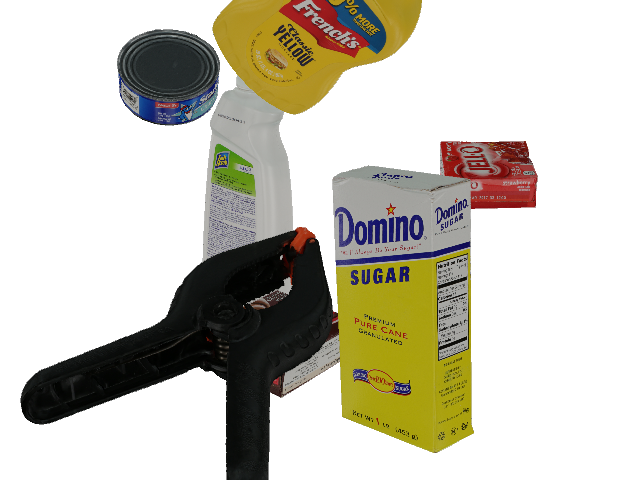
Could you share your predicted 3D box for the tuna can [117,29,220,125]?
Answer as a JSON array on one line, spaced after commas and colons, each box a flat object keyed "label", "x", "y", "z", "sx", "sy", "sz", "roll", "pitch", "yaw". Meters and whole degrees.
[{"label": "tuna can", "x": -0.129, "y": -0.138, "z": 0.906, "sx": 0.086, "sy": 0.086, "sz": 0.034, "roll": 0, "pitch": -38, "yaw": -8}]

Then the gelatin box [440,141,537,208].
[{"label": "gelatin box", "x": 0.135, "y": -0.055, "z": 0.871, "sx": 0.073, "sy": 0.030, "sz": 0.089, "roll": 0, "pitch": 24, "yaw": 5}]

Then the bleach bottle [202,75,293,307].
[{"label": "bleach bottle", "x": -0.068, "y": -0.050, "z": 1.085, "sx": 0.103, "sy": 0.251, "sz": 0.068, "roll": 17, "pitch": 25, "yaw": 26}]

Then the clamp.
[{"label": "clamp", "x": -0.039, "y": 0.054, "z": 0.498, "sx": 0.120, "sy": 0.039, "sz": 0.171, "roll": 30, "pitch": 48, "yaw": 24}]

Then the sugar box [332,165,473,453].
[{"label": "sugar box", "x": 0.054, "y": 0.043, "z": 0.711, "sx": 0.048, "sy": 0.176, "sz": 0.094, "roll": -18, "pitch": 19, "yaw": -40}]

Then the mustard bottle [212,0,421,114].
[{"label": "mustard bottle", "x": 0.013, "y": -0.162, "z": 0.736, "sx": 0.192, "sy": 0.096, "sz": 0.058, "roll": -25, "pitch": 23, "yaw": 47}]

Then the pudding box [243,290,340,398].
[{"label": "pudding box", "x": -0.035, "y": 0.087, "z": 0.923, "sx": 0.090, "sy": 0.039, "sz": 0.113, "roll": 18, "pitch": 26, "yaw": 30}]
